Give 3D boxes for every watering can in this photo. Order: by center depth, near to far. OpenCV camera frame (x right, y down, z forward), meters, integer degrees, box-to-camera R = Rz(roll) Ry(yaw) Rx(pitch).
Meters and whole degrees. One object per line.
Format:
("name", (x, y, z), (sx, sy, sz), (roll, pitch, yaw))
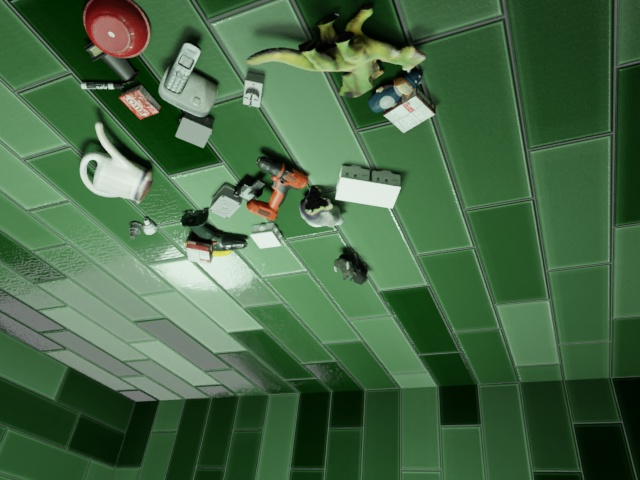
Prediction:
("watering can", (-0.640, -0.227, 1.634), (0.223, 0.106, 0.341), (20, 143, -19))

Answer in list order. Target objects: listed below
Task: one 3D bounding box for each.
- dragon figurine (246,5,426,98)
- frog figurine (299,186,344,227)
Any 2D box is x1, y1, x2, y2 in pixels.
("dragon figurine", (0.050, -0.424, 1.262), (0.409, 0.125, 0.238), (-8, 149, 22))
("frog figurine", (0.005, -0.086, 1.716), (0.138, 0.124, 0.156), (28, 164, 29))
